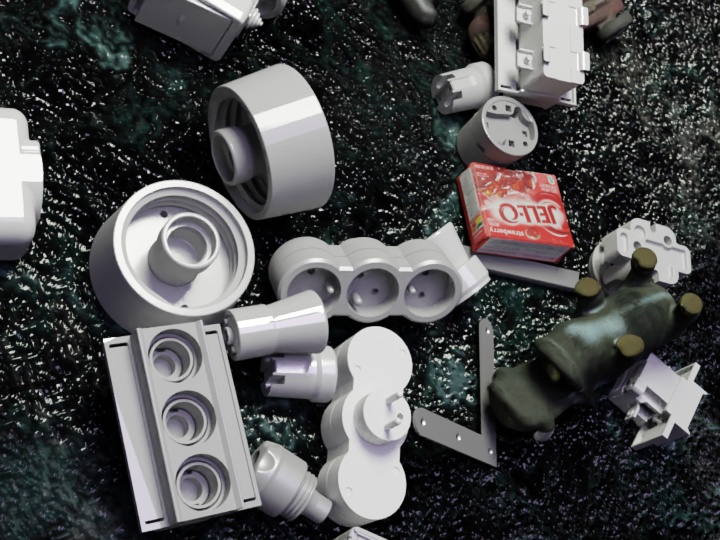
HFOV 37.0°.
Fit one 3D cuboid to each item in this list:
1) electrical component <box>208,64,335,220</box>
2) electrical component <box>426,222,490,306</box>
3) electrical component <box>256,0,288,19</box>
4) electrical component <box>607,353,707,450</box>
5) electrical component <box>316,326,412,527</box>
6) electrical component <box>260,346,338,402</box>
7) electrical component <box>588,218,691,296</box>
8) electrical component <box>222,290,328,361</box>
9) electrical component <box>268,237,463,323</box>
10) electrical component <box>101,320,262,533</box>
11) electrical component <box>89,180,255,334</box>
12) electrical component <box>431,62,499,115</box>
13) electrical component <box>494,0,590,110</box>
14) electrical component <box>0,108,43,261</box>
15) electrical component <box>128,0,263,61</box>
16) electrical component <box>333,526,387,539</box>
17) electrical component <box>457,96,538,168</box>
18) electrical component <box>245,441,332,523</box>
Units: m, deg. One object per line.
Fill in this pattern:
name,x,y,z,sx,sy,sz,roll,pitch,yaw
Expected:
electrical component,-0.071,-0.088,0.770,0.060,0.108,0.108,-20,80,-26
electrical component,0.070,-0.003,0.844,0.045,0.045,0.055,-37,89,-34
electrical component,-0.110,-0.265,0.853,0.138,0.052,0.073,28,59,-15
electrical component,0.245,0.105,0.894,0.064,0.042,0.081,41,56,-5
electrical component,0.011,0.104,0.750,0.052,0.074,0.138,15,63,-22
electrical component,-0.044,0.073,0.757,0.046,0.040,0.040,4,68,-20
electrical component,0.235,-0.006,0.925,0.078,0.057,0.058,14,64,-23
electrical component,-0.060,0.040,0.724,0.065,0.044,0.044,-8,74,-26
electrical component,0.000,0.000,0.799,0.138,0.052,0.073,1,26,-17
electrical component,-0.118,0.101,0.690,0.079,0.063,0.121,-6,73,-30
electrical component,-0.124,-0.010,0.734,0.108,0.060,0.108,11,65,-24
electrical component,0.090,-0.155,0.922,0.046,0.040,0.040,-17,78,-26
electrical component,0.156,-0.207,0.912,0.079,0.063,0.121,7,76,-24
electrical component,-0.241,-0.056,0.696,0.059,0.054,0.095,0,70,-28
electrical component,-0.120,-0.205,0.817,0.096,0.062,0.061,28,59,-15
electrical component,0.007,0.216,0.714,0.096,0.061,0.061,26,60,-8
electrical component,0.115,-0.112,0.912,0.055,0.047,0.055,11,65,-24
electrical component,-0.048,0.146,0.720,0.062,0.043,0.043,35,58,-12
